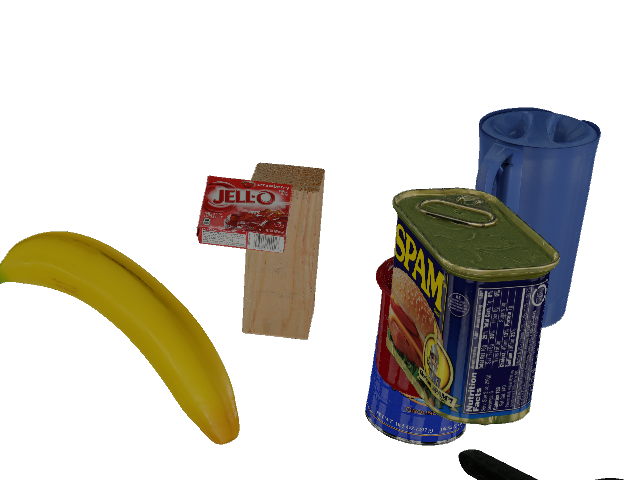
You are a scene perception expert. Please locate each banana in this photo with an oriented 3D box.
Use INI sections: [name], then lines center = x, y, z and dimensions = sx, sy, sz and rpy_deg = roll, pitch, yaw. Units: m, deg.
[banana]
center = -0.121, 0.046, 0.650
dimensions = 0.198, 0.070, 0.037
rpy_deg = 31, 28, 17

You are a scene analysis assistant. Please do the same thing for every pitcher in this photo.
[pitcher]
center = 0.234, -0.020, 1.226
dimensions = 0.149, 0.243, 0.145
rpy_deg = -1, 26, -5

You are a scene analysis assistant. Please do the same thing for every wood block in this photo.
[wood block]
center = -0.049, 0.013, 1.385
dimensions = 0.090, 0.206, 0.090
rpy_deg = 6, 24, 2

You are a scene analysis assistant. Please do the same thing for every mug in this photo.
[mug]
center = 0.079, 0.059, 0.804
dimensions = 0.093, 0.081, 0.117
rpy_deg = -11, 30, -26

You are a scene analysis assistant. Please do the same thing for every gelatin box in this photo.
[gelatin box]
center = -0.076, -0.028, 1.077
dimensions = 0.089, 0.073, 0.030
rpy_deg = 7, -43, -1

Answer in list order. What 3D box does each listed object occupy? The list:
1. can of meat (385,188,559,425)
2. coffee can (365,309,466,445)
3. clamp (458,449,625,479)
[can of meat]
center = 0.070, 0.031, 0.527
dimensions = 0.057, 0.084, 0.102
rpy_deg = -3, 24, -15
[coffee can]
center = 0.103, 0.113, 1.042
dimensions = 0.103, 0.140, 0.103
rpy_deg = 6, 22, -3
[clamp]
center = 0.194, 0.236, 0.855
dimensions = 0.210, 0.036, 0.164
rpy_deg = 0, 34, 24
